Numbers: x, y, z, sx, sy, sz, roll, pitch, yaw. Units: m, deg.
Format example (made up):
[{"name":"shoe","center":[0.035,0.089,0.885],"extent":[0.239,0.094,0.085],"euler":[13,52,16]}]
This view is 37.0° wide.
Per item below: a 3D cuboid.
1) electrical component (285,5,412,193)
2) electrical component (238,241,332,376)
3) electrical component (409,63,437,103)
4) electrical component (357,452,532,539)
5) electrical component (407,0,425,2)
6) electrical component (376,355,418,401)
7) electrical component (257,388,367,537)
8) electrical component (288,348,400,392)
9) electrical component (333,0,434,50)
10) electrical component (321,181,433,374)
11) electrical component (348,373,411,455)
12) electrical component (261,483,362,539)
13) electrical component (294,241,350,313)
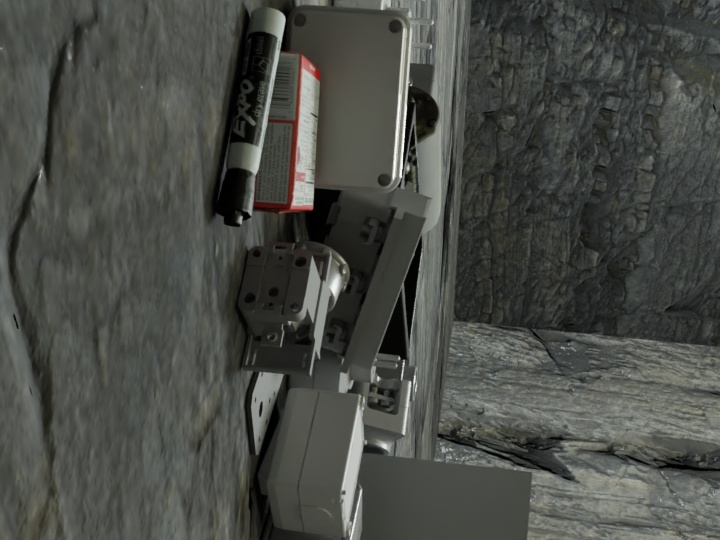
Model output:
[{"name":"electrical component","center":[-0.008,-0.109,0.688],"extent":[0.057,0.078,0.113],"euler":[-65,159,-78]},{"name":"electrical component","center":[-0.045,0.019,0.641],"extent":[0.063,0.042,0.081],"euler":[78,18,-61]},{"name":"electrical component","center":[0.049,-0.179,1.133],"extent":[0.096,0.062,0.061],"euler":[83,15,-59]},{"name":"electrical component","center":[0.043,0.211,0.885],"extent":[0.060,0.186,0.105],"euler":[69,28,-74]},{"name":"electrical component","center":[0.040,-0.339,0.959],"extent":[0.105,0.060,0.186],"euler":[-53,148,-76]},{"name":"electrical component","center":[0.035,0.129,1.249],"extent":[0.108,0.060,0.108],"euler":[6,90,-82]},{"name":"electrical component","center":[-0.031,0.127,0.747],"extent":[0.061,0.061,0.096],"euler":[87,11,-48]},{"name":"electrical component","center":[-0.006,0.068,0.843],"extent":[0.138,0.074,0.052],"euler":[-56,152,-75]},{"name":"electrical component","center":[0.019,-0.188,0.847],"extent":[0.047,0.077,0.065],"euler":[-62,156,-70]},{"name":"electrical component","center":[0.000,0.000,0.758],"extent":[0.078,0.063,0.121],"euler":[-68,177,-66]},{"name":"electrical component","center":[0.002,0.128,0.929],"extent":[0.089,0.050,0.055],"euler":[137,-34,-59]},{"name":"electrical component","center":[-0.036,0.203,0.765],"extent":[0.096,0.062,0.061],"euler":[-75,167,-53]},{"name":"electrical component","center":[-0.036,0.015,0.702],"extent":[0.048,0.048,0.062],"euler":[87,18,-48]}]
